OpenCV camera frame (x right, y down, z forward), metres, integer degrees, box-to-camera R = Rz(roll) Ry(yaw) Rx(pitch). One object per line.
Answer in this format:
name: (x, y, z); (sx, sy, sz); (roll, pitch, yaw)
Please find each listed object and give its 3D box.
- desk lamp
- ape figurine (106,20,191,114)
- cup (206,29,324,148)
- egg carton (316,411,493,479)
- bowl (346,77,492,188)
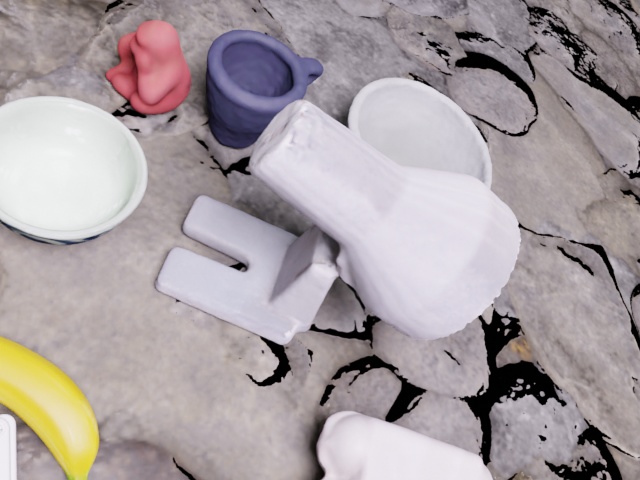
desk lamp: (0.004, 0.002, 0.423); (0.203, 0.213, 0.118); (24, 55, -12)
ape figurine: (-0.150, -0.160, 0.515); (0.076, 0.092, 0.078); (8, 60, -21)
cup: (-0.059, -0.135, 0.543); (0.118, 0.094, 0.091); (-19, 72, -33)
egg carton: (0.060, 0.198, 0.430); (0.150, 0.069, 0.107); (22, 55, -13)
bowl: (0.091, -0.082, 0.599); (0.168, 0.074, 0.167); (12, 58, -20)
